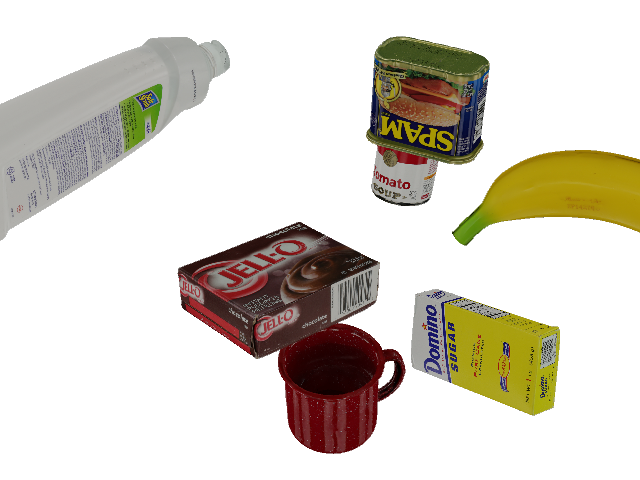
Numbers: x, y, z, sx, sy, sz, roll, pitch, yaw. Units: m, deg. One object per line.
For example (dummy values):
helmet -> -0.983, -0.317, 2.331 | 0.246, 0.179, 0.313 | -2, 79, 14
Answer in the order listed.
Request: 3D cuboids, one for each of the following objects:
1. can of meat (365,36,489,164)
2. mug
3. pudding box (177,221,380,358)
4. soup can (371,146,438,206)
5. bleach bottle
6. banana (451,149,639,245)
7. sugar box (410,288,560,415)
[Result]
can of meat -> 0.093, -0.123, 0.926 | 0.102, 0.084, 0.057 | 17, 37, 21
mug -> 0.021, 0.130, 0.950 | 0.117, 0.081, 0.093 | -17, 41, -18
pudding box -> -0.029, 0.032, 0.745 | 0.113, 0.039, 0.090 | -20, 33, -36
soup can -> 0.094, -0.097, 1.146 | 0.068, 0.102, 0.068 | 6, 29, -3
bleach bottle -> -0.182, -0.098, 0.881 | 0.250, 0.068, 0.103 | -32, -27, -27
banana -> 0.176, -0.007, 0.578 | 0.198, 0.070, 0.037 | 16, 17, 14
sugar box -> 0.178, 0.120, 1.181 | 0.177, 0.093, 0.048 | 15, 19, 43
